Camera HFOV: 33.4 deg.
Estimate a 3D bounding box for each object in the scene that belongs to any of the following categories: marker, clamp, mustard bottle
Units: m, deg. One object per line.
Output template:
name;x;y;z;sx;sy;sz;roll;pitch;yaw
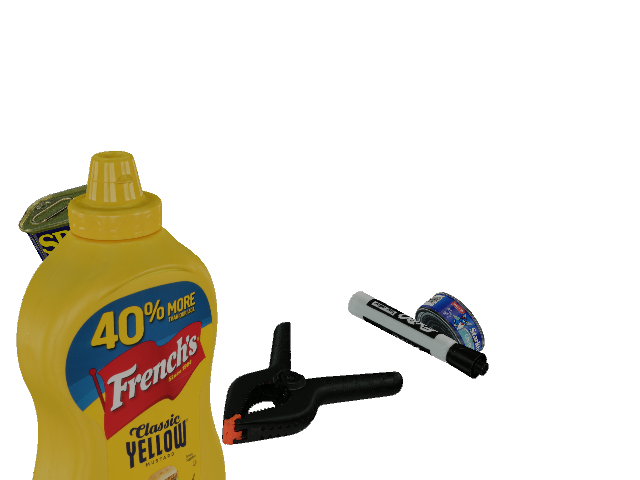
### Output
marker;0.069;0.067;0.765;0.121;0.020;0.020;26;17;38
clamp;-0.022;0.156;1.104;0.165;0.036;0.209;17;28;24
mustard bottle;-0.090;0.054;0.490;0.096;0.192;0.058;-15;23;-40

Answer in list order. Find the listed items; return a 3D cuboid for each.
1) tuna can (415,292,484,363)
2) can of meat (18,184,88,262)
tuna can;0.152;0.106;1.267;0.033;0.086;0.086;-35;15;-23
can of meat;-0.193;0.001;0.918;0.102;0.084;0.057;-14;31;13
